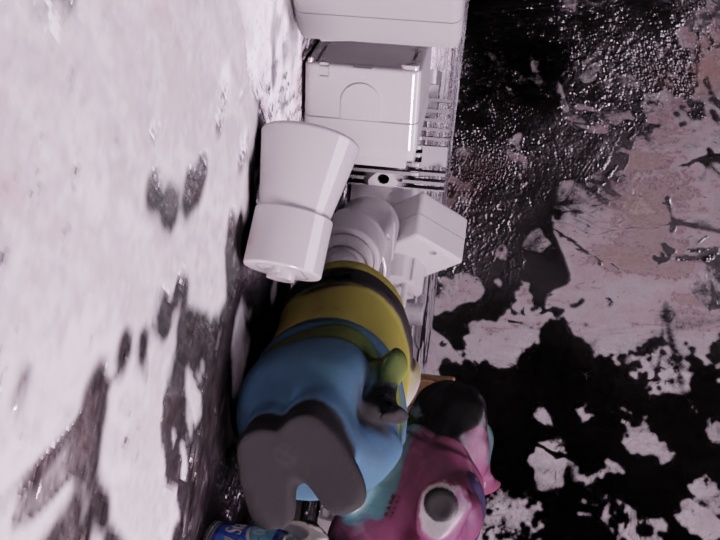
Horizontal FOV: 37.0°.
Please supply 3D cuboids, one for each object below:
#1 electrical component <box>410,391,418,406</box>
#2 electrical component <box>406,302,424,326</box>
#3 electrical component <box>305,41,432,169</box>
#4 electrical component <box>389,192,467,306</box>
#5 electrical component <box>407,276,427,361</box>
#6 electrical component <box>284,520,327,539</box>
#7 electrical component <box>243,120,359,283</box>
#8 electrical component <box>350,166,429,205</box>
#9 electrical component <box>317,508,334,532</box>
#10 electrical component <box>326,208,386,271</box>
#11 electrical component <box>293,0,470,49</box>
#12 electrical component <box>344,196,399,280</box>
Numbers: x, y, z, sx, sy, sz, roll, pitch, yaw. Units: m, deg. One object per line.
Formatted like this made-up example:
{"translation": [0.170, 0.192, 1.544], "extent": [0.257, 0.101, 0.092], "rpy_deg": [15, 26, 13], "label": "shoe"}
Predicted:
{"translation": [0.011, 0.082, 0.803], "extent": [0.044, 0.065, 0.044], "rpy_deg": [5, 90, -84], "label": "electrical component"}
{"translation": [0.019, 0.033, 0.842], "extent": [0.048, 0.062, 0.048], "rpy_deg": [5, 90, -84], "label": "electrical component"}
{"translation": [0.007, -0.102, 0.613], "extent": [0.096, 0.062, 0.061], "rpy_deg": [-73, 167, -62], "label": "electrical component"}
{"translation": [0.030, -0.003, 0.785], "extent": [0.083, 0.047, 0.075], "rpy_deg": [-22, -131, 46], "label": "electrical component"}
{"translation": [0.026, 0.026, 0.925], "extent": [0.108, 0.056, 0.108], "rpy_deg": [62, 34, -79], "label": "electrical component"}
{"translation": [-0.039, 0.156, 0.523], "extent": [0.043, 0.043, 0.062], "rpy_deg": [-48, 145, -79], "label": "electrical component"}
{"translation": [-0.028, -0.027, 0.470], "extent": [0.044, 0.044, 0.065], "rpy_deg": [66, 36, -78], "label": "electrical component"}
{"translation": [0.024, -0.070, 0.840], "extent": [0.095, 0.054, 0.059], "rpy_deg": [-38, 133, -81], "label": "electrical component"}
{"translation": [-0.012, 0.187, 0.805], "extent": [0.040, 0.040, 0.078], "rpy_deg": [46, 49, -82], "label": "electrical component"}
{"translation": [-0.009, -0.007, 0.647], "extent": [0.062, 0.043, 0.043], "rpy_deg": [-72, 166, -59], "label": "electrical component"}
{"translation": [0.018, -0.146, 0.519], "extent": [0.061, 0.096, 0.061], "rpy_deg": [83, 14, -65], "label": "electrical component"}
{"translation": [0.000, 0.000, 0.729], "extent": [0.077, 0.043, 0.079], "rpy_deg": [-71, 165, -64], "label": "electrical component"}
